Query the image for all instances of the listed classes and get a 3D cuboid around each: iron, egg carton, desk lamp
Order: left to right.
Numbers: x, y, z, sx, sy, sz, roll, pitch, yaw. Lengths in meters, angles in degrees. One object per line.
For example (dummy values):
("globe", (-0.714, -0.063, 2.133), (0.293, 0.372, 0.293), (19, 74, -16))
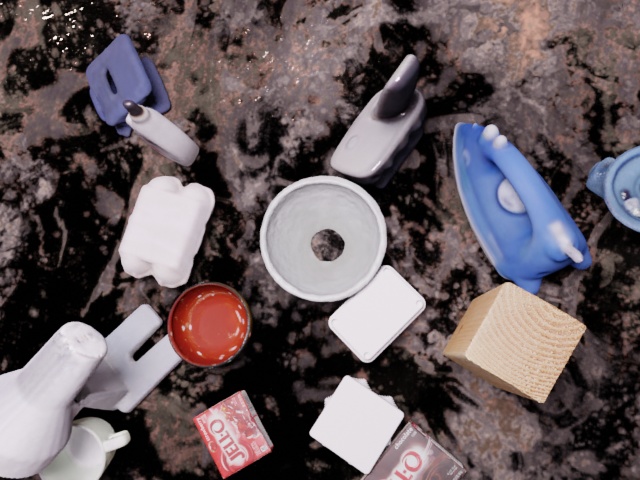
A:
("desk lamp", (-0.297, 0.171, 0.699), (0.118, 0.213, 0.203), (44, 87, 11))
("egg carton", (-0.211, -0.013, 0.797), (0.107, 0.069, 0.150), (16, 82, 8))
("iron", (0.245, -0.063, 0.725), (0.118, 0.141, 0.258), (-28, 78, 0))

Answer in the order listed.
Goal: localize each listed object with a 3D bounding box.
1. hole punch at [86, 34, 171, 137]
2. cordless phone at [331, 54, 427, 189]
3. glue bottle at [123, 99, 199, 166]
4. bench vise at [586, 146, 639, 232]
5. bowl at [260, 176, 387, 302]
("hole punch", (-0.286, -0.223, 0.830), (0.101, 0.091, 0.108), (-27, 78, 1))
("cordless phone", (0.075, -0.153, 0.735), (0.094, 0.185, 0.148), (31, 84, 10))
("glue bottle", (-0.223, -0.150, 0.769), (0.078, 0.173, 0.037), (25, 83, 10))
("bench vise", (0.436, -0.049, 0.663), (0.207, 0.220, 0.121), (26, 83, 10))
("bowl", (0.007, 0.003, 0.770), (0.167, 0.075, 0.167), (-1, 80, 5))
